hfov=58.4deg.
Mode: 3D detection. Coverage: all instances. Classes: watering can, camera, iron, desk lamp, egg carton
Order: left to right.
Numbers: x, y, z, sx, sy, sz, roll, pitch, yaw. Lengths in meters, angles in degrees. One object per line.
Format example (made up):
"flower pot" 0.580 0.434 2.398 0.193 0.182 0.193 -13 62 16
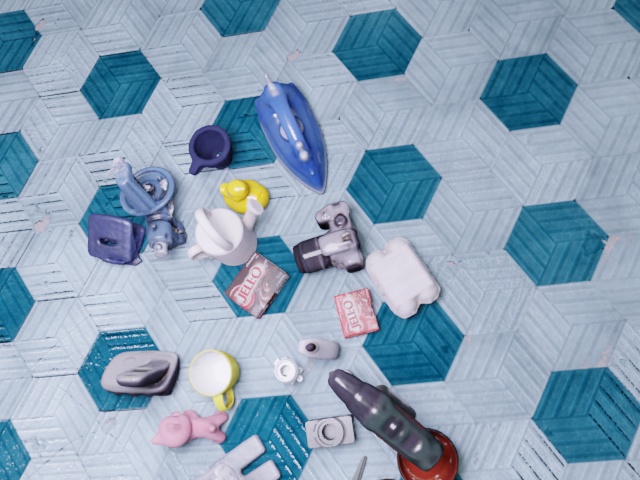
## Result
"desk lamp" -0.199 0.458 1.038 0.203 0.214 0.118 -36 75 -1
"watering can" -0.193 -0.019 1.151 0.100 0.194 0.173 33 84 14
"iron" -0.055 -0.226 1.204 0.118 0.141 0.258 -27 75 2
"camera" 0.011 0.004 1.166 0.136 0.101 0.143 -17 76 4
"egg carton" 0.163 0.075 1.145 0.107 0.069 0.150 -34 75 0

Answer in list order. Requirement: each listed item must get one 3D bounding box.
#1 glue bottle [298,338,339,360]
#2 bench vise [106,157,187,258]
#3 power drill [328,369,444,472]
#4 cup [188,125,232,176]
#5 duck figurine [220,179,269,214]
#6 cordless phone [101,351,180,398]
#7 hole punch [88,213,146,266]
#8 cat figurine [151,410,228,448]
"glue bottle" -0.009 0.206 1.087 0.078 0.173 0.037 4 78 9
"bench vise" -0.343 -0.077 1.172 0.121 0.220 0.207 -34 75 0
"power drill" 0.115 0.314 1.028 0.229 0.208 0.076 37 85 14
"cup" -0.234 -0.180 1.243 0.091 0.095 0.118 31 84 13
"duck figurine" -0.164 -0.101 1.221 0.104 0.086 0.077 8 79 10
"cordless phone" -0.369 0.262 1.119 0.147 0.185 0.094 -4 77 7
"hole punch" -0.443 0.000 1.235 0.108 0.091 0.101 9 79 10
"cat figurine" -0.256 0.369 1.115 0.127 0.118 0.067 -3 77 7
